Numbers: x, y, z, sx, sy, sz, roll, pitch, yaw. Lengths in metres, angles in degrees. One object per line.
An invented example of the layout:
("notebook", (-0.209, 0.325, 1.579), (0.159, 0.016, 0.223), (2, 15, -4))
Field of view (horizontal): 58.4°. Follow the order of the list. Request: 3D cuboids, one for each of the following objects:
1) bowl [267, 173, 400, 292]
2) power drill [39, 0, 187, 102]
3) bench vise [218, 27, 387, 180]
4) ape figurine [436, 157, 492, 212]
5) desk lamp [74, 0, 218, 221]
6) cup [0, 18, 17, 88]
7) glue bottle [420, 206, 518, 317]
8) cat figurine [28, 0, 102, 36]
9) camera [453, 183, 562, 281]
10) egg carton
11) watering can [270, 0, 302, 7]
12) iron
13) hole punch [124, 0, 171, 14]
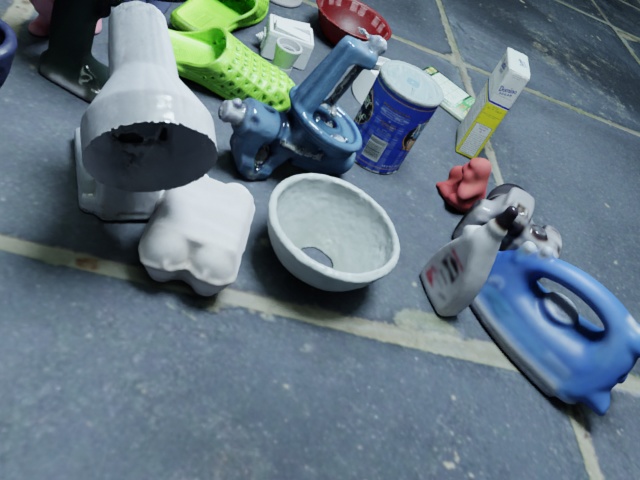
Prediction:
("bowl", (0.006, 0.002, 0.688), (0.168, 0.074, 0.167), (16, 44, -16))
("power drill", (-0.273, -0.279, 0.697), (0.229, 0.208, 0.076), (29, 42, -1))
("bench vise", (-0.012, -0.164, 0.728), (0.208, 0.219, 0.121), (-18, 61, -40))
("ape figurine", (0.232, -0.092, 0.892), (0.076, 0.092, 0.078), (33, 42, 3))
("desk lamp", (-0.190, -0.113, 0.584), (0.118, 0.213, 0.203), (0, 51, -30))
("cup", (-0.393, -0.186, 0.626), (0.091, 0.095, 0.118), (32, 42, 1))
("glue bottle", (0.187, 0.018, 0.702), (0.037, 0.173, 0.078), (-1, 51, -30))
("cat figurine", (-0.344, -0.329, 0.771), (0.067, 0.117, 0.128), (27, 42, -4))
("camera", (0.293, -0.027, 0.859), (0.143, 0.100, 0.137), (34, 42, 3))
("egg carton", (-0.132, -0.013, 0.628), (0.107, 0.069, 0.150), (19, 43, -12))
("watering can", (-0.050, -0.557, 1.097), (0.101, 0.194, 0.172), (14, 45, -18))
("iron", (0.297, 0.084, 0.727), (0.258, 0.141, 0.119), (46, 44, 16))
("hole punch", (-0.285, -0.423, 0.914), (0.101, 0.091, 0.108), (18, 44, -13))
